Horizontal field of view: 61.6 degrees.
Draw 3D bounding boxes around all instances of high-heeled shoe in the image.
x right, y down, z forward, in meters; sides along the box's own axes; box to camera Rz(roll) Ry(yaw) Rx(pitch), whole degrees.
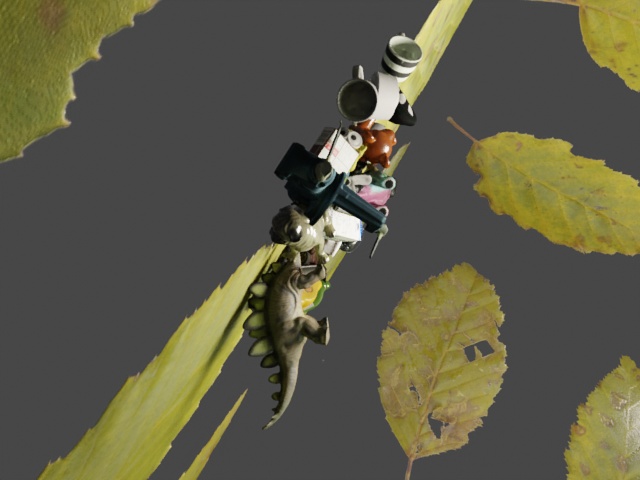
[{"bbox_3d":[0.208,-0.358,1.397,0.086,0.145,0.249,-64,170,31],"label":"high-heeled shoe"}]

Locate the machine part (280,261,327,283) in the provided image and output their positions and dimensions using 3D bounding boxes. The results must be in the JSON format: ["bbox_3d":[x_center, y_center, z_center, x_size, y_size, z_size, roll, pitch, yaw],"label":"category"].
[{"bbox_3d":[-0.043,0.085,1.367,0.139,0.039,0.084,-1,104,-33],"label":"machine part"}]

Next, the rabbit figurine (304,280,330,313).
[{"bbox_3d":[-0.055,0.147,1.707,0.159,0.121,0.170,-33,-167,-12],"label":"rabbit figurine"}]

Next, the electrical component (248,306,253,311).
[{"bbox_3d":[-0.157,0.146,1.347,0.063,0.021,0.094,-57,172,-22],"label":"electrical component"}]

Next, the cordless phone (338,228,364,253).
[{"bbox_3d":[0.039,0.015,1.682,0.184,0.147,0.088,-63,164,14],"label":"cordless phone"}]

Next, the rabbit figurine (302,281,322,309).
[{"bbox_3d":[-0.090,0.174,1.490,0.173,0.121,0.162,-32,-142,35],"label":"rabbit figurine"}]

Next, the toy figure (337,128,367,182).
[{"bbox_3d":[0.032,-0.168,1.195,0.089,0.082,0.180,-4,-119,66],"label":"toy figure"}]

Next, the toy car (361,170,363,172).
[{"bbox_3d":[0.092,-0.196,1.595,0.202,0.056,0.073,-49,160,-61],"label":"toy car"}]

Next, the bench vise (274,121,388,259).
[{"bbox_3d":[0.031,-0.081,0.985,0.129,0.240,0.223,-61,-171,-23],"label":"bench vise"}]

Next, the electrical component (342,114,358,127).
[{"bbox_3d":[0.086,-0.297,1.190,0.078,0.045,0.102,-63,172,30],"label":"electrical component"}]

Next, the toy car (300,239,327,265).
[{"bbox_3d":[-0.003,-0.004,1.447,0.089,0.053,0.202,37,65,-51],"label":"toy car"}]

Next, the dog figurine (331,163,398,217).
[{"bbox_3d":[0.106,-0.132,1.338,0.219,0.192,0.108,-96,-168,-72],"label":"dog figurine"}]

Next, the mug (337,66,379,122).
[{"bbox_3d":[0.078,-0.293,1.086,0.107,0.081,0.109,-50,131,-74],"label":"mug"}]

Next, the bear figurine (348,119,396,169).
[{"bbox_3d":[0.136,-0.245,1.299,0.132,0.120,0.196,-41,-166,-7],"label":"bear figurine"}]

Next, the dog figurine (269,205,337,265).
[{"bbox_3d":[-0.040,-0.047,1.168,0.190,0.121,0.172,64,21,-61],"label":"dog figurine"}]

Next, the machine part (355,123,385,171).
[{"bbox_3d":[0.127,-0.261,1.495,0.243,0.079,0.079,-53,170,-45],"label":"machine part"}]

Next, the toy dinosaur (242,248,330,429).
[{"bbox_3d":[-0.077,0.200,1.264,0.105,0.199,0.471,71,17,-80],"label":"toy dinosaur"}]
